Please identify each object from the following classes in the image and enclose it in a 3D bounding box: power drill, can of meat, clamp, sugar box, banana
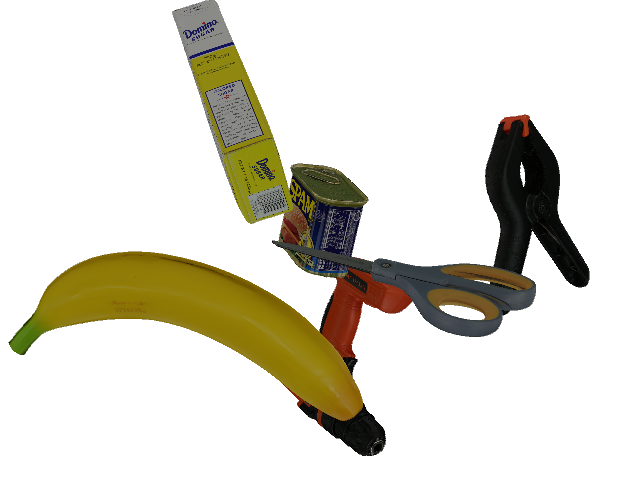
[{"bbox_3d":[0.037,0.125,1.196,0.057,0.188,0.185,13,16,-42],"label":"power drill"},{"bbox_3d":[0.000,-0.020,1.074,0.057,0.084,0.102,3,23,-24],"label":"can of meat"},{"bbox_3d":[0.175,-0.020,0.930,0.120,0.171,0.039,-26,12,-40],"label":"clamp"},{"bbox_3d":[-0.073,-0.108,0.878,0.048,0.176,0.093,-18,-36,-3],"label":"sugar box"},{"bbox_3d":[-0.069,0.046,0.586,0.198,0.070,0.037,11,13,5],"label":"banana"}]

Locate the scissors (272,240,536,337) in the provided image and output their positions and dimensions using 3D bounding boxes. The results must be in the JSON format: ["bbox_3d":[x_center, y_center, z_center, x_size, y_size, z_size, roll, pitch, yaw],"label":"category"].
[{"bbox_3d":[0.050,0.032,0.759,0.202,0.016,0.096,7,26,12],"label":"scissors"}]
